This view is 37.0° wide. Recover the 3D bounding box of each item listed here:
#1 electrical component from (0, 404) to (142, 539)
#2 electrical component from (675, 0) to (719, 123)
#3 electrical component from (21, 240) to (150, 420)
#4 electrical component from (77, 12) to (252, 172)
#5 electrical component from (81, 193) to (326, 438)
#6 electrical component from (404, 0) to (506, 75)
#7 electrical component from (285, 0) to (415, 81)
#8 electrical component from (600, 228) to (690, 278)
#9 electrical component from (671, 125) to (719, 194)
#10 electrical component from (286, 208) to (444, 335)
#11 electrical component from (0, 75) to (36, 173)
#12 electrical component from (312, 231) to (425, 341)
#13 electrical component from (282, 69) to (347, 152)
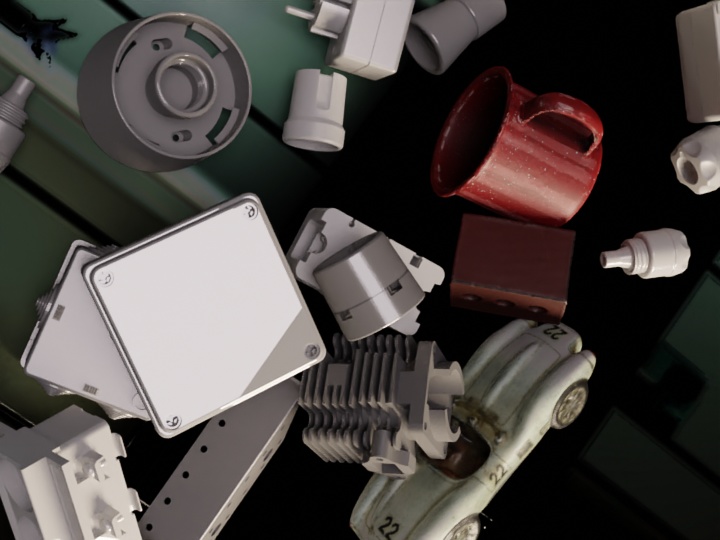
[{"bbox_3d":[-0.172,0.149,0.650,0.063,0.079,0.121,-30,121,-38],"label":"electrical component"},{"bbox_3d":[0.266,-0.156,0.766,0.062,0.061,0.096,-10,96,-14],"label":"electrical component"},{"bbox_3d":[-0.154,0.038,0.671,0.100,0.048,0.099,24,87,-15],"label":"electrical component"},{"bbox_3d":[-0.120,-0.112,0.676,0.099,0.064,0.099,0,91,-29],"label":"electrical component"},{"bbox_3d":[-0.092,0.024,0.632,0.109,0.056,0.108,-26,100,-15],"label":"electrical component"},{"bbox_3d":[0.066,-0.167,0.723,0.065,0.044,0.044,-38,102,-15],"label":"electrical component"},{"bbox_3d":[-0.010,-0.167,0.698,0.077,0.047,0.065,15,90,-16],"label":"electrical component"},{"bbox_3d":[0.203,-0.011,0.773,0.061,0.035,0.035,-7,95,-12],"label":"electrical component"},{"bbox_3d":[0.261,-0.086,0.779,0.062,0.043,0.043,-29,101,-13],"label":"electrical component"},{"bbox_3d":[0.000,0.000,0.707,0.089,0.056,0.050,29,86,-15],"label":"electrical component"},{"bbox_3d":[-0.219,-0.090,0.653,0.035,0.035,0.061,32,83,-15],"label":"electrical component"},{"bbox_3d":[0.004,0.009,0.650,0.055,0.055,0.047,-32,98,-11],"label":"electrical component"},{"bbox_3d":[-0.028,-0.104,0.702,0.040,0.040,0.046,8,85,-16],"label":"electrical component"}]
